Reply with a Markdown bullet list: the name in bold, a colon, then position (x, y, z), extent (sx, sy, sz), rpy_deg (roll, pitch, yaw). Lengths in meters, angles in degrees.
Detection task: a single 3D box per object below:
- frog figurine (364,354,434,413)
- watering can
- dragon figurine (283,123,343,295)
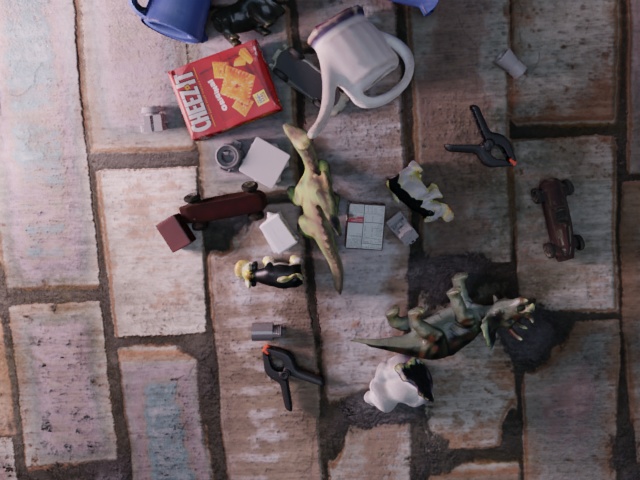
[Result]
- **frog figurine**: position (0.188, 0.353, 1.242), extent (0.137, 0.126, 0.156), rpy_deg (32, 133, -13)
- **watering can**: position (0.056, -0.369, 1.101), extent (0.352, 0.102, 0.225), rpy_deg (-36, 88, -27)
- **dragon figurine**: position (0.003, -0.056, 1.115), extent (0.122, 0.243, 0.409), rpy_deg (-19, 95, -2)
